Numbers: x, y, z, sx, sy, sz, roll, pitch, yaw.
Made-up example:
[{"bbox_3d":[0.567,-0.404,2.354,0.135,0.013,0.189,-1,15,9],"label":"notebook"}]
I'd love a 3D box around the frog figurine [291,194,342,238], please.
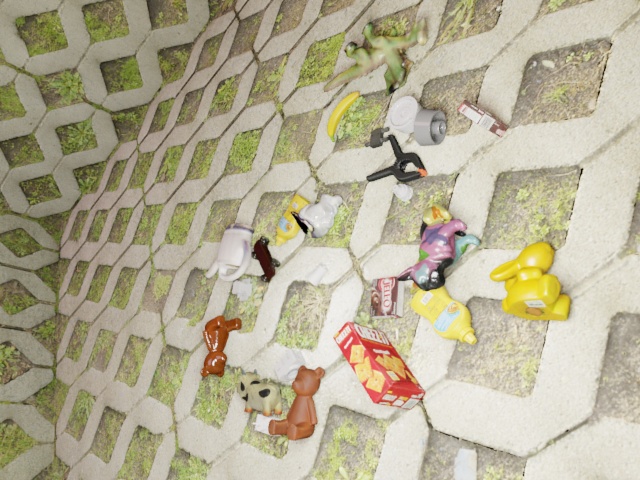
[{"bbox_3d":[0.005,-0.086,1.703,0.161,0.120,0.138,-35,29,-18],"label":"frog figurine"}]

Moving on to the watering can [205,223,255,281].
[{"bbox_3d":[-0.351,0.049,1.983,0.346,0.103,0.227,-9,64,54],"label":"watering can"}]

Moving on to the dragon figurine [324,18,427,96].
[{"bbox_3d":[0.197,-0.583,1.725,0.405,0.121,0.247,-45,54,23],"label":"dragon figurine"}]
